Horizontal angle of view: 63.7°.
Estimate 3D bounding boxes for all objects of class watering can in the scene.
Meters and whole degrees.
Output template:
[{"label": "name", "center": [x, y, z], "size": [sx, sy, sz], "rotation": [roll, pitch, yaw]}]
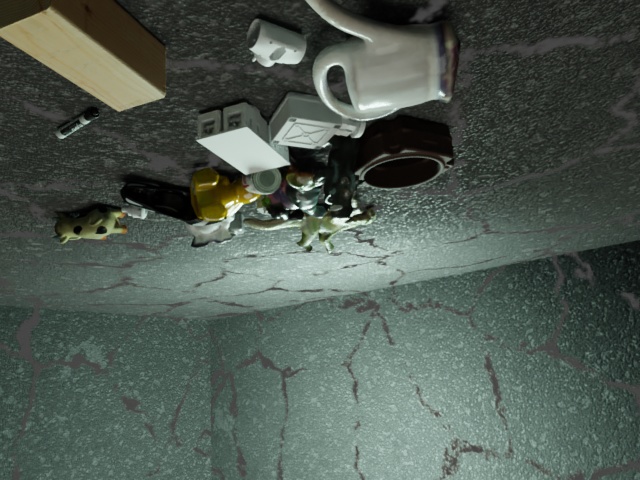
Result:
[{"label": "watering can", "center": [0.094, -0.270, 0.756], "size": [0.224, 0.105, 0.343], "rotation": [-8, 164, 8]}]

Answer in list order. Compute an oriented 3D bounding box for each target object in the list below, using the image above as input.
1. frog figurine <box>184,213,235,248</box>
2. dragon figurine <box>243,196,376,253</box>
[{"label": "frog figurine", "center": [-0.305, -0.071, 1.409], "size": [0.137, 0.126, 0.156], "rotation": [3, 127, 3]}, {"label": "dragon figurine", "center": [0.005, -0.075, 1.496], "size": [0.409, 0.124, 0.239], "rotation": [8, 142, -43]}]
